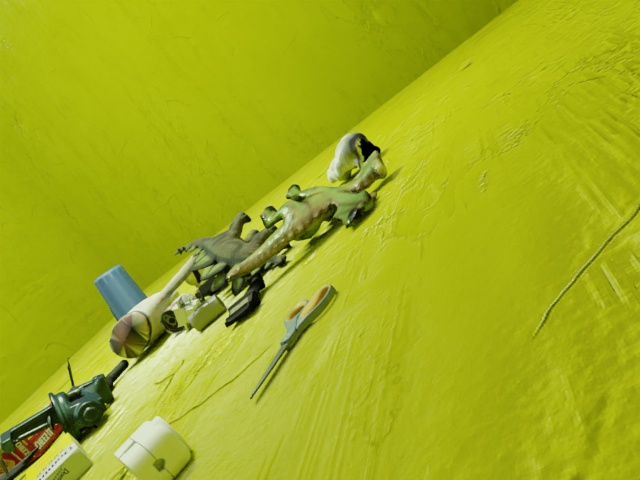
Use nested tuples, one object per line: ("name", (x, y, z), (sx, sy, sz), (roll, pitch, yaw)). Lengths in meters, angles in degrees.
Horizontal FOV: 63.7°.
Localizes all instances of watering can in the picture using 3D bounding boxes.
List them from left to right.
("watering can", (-0.451, 0.191, 1.415), (0.343, 0.104, 0.227), (-56, -3, 21))

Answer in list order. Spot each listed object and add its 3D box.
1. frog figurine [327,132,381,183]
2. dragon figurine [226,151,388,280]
("frog figurine", (0.074, -0.236, 1.480), (0.158, 0.121, 0.140), (-14, 45, 42))
("dragon figurine", (0.003, -0.053, 1.054), (0.241, 0.121, 0.418), (-12, 29, 51))
